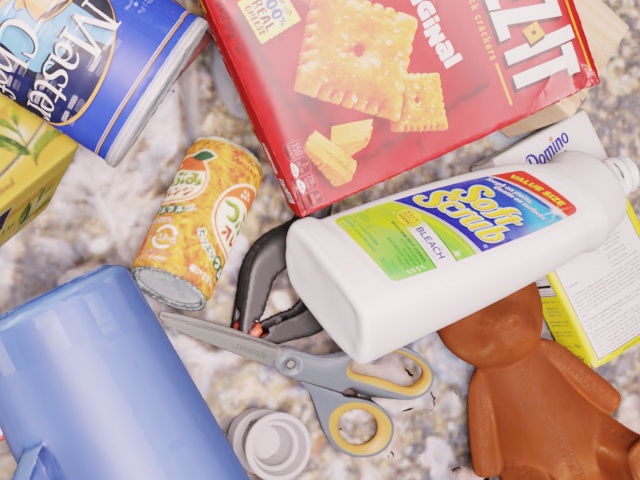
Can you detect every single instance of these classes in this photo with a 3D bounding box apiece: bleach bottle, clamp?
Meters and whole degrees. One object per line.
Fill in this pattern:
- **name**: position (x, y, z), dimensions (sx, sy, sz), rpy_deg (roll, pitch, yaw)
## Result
- **bleach bottle**: position (0.108, -0.009, 0.719), dimensions (0.250, 0.068, 0.103), rpy_deg (-23, 51, -23)
- **clamp**: position (-0.005, 0.001, 0.742), dimensions (0.171, 0.039, 0.120), rpy_deg (-40, 99, -18)

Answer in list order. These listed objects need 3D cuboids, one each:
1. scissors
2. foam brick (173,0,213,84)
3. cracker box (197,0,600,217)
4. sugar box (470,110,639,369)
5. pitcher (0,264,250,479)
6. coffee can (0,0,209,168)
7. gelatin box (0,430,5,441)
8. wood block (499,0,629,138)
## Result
- **scissors**: position (-0.018, 0.101, 0.724), dimensions (0.201, 0.016, 0.096), rpy_deg (7, 106, -20)
- **foam brick**: position (-0.120, -0.137, 0.706), dimensions (0.078, 0.051, 0.053), rpy_deg (43, 73, -12)
- **cracker box**: position (0.047, -0.132, 0.672), dimensions (0.213, 0.072, 0.164), rpy_deg (-24, 106, -3)
- **sugar box**: position (0.195, 0.001, 0.810), dimensions (0.093, 0.048, 0.176), rpy_deg (-27, 92, -19)
- **pitcher**: position (-0.119, 0.145, 0.641), dimensions (0.145, 0.149, 0.243), rpy_deg (-27, 92, -10)
- **coffee can**: position (-0.151, -0.123, 0.620), dimensions (0.140, 0.103, 0.102), rpy_deg (33, 76, -9)
- **gelatin box**: position (-0.246, 0.106, 0.655), dimensions (0.089, 0.030, 0.073), rpy_deg (-25, 93, -19)
- **wood block**: position (0.105, -0.177, 0.767), dimensions (0.206, 0.091, 0.090), rpy_deg (38, 75, -13)
